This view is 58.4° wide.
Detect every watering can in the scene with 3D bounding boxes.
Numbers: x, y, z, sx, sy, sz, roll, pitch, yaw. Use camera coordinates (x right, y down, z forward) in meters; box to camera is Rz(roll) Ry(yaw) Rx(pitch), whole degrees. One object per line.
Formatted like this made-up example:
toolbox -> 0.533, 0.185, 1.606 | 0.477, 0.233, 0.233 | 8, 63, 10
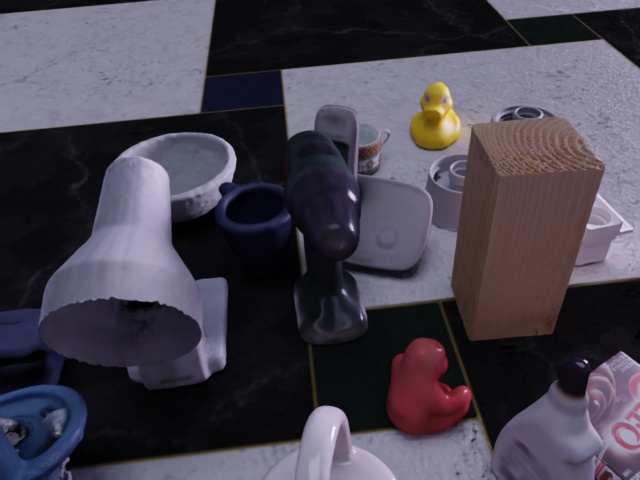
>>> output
watering can -> 0.014, 0.182, 0.367 | 0.173, 0.194, 0.100 | -9, 41, -5

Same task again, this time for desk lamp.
desk lamp -> -0.156, 0.047, 0.524 | 0.118, 0.214, 0.203 | -6, 41, -2

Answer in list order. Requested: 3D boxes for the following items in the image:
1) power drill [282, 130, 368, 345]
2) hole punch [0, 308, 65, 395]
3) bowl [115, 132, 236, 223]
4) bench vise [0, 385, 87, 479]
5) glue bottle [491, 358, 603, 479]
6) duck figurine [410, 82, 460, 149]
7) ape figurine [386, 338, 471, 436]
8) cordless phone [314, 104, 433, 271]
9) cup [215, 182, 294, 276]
power drill -> 0.005, 0.002, 0.566 | 0.075, 0.209, 0.229 | -9, 41, -5
hole punch -> -0.314, 0.104, 0.564 | 0.108, 0.091, 0.101 | -5, 41, -1
bowl -> -0.192, -0.074, 0.773 | 0.167, 0.075, 0.167 | -2, 41, 2
bench vise -> -0.216, 0.156, 0.397 | 0.122, 0.220, 0.206 | -30, 47, -26
glue bottle -> 0.170, 0.143, 0.415 | 0.037, 0.173, 0.078 | -22, 44, -19
duck figurine -> 0.179, -0.201, 0.882 | 0.077, 0.086, 0.104 | 9, 42, 15
ape figurine -> 0.092, 0.124, 0.507 | 0.076, 0.092, 0.077 | -24, 44, -21
cordless phone -> 0.055, -0.059, 0.651 | 0.147, 0.185, 0.094 | 9, 42, 15
cup -> -0.079, -0.012, 0.676 | 0.092, 0.095, 0.117 | -31, 47, -28
